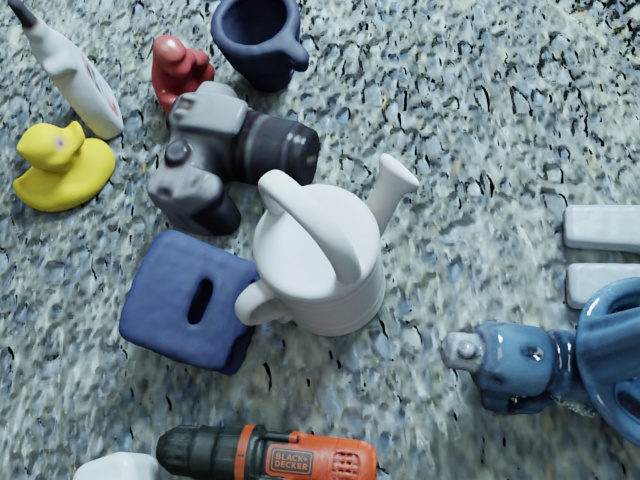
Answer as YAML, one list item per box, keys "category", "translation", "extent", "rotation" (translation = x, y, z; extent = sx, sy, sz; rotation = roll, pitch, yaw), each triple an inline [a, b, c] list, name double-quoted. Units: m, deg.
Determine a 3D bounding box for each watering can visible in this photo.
- category: "watering can"
  translation: [0.003, 0.000, 0.458]
  extent: [0.100, 0.194, 0.173]
  rotation: [24, 73, 17]

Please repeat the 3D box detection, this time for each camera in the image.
- category: "camera"
  translation: [-0.078, -0.080, 0.554]
  extent: [0.136, 0.101, 0.143]
  rotation: [13, 70, 13]

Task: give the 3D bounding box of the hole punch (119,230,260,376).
- category: "hole punch"
  translation: [-0.106, 0.055, 0.507]
  extent: [0.101, 0.091, 0.109]
  rotation: [13, 70, 13]

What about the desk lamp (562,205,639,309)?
- category: "desk lamp"
  translation: [0.306, -0.014, 0.409]
  extent: [0.203, 0.214, 0.118]
  rotation: [1, 68, 9]

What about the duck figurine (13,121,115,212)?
- category: "duck figurine"
  translation: [-0.276, -0.082, 0.591]
  extent: [0.104, 0.086, 0.077]
  rotation: [-35, 67, -7]

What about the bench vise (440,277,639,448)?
- category: "bench vise"
  translation: [0.195, 0.087, 0.380]
  extent: [0.207, 0.220, 0.121]
  rotation: [-15, 66, 2]

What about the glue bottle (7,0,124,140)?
- category: "glue bottle"
  translation: [-0.257, -0.176, 0.579]
  extent: [0.037, 0.173, 0.078]
  rotation: [-28, 66, -4]

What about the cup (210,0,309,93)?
- category: "cup"
  translation: [-0.049, -0.194, 0.600]
  extent: [0.117, 0.095, 0.092]
  rotation: [40, 78, 21]

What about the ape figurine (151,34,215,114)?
- category: "ape figurine"
  translation: [-0.150, -0.178, 0.609]
  extent: [0.076, 0.092, 0.078]
  rotation: [38, 78, 20]
